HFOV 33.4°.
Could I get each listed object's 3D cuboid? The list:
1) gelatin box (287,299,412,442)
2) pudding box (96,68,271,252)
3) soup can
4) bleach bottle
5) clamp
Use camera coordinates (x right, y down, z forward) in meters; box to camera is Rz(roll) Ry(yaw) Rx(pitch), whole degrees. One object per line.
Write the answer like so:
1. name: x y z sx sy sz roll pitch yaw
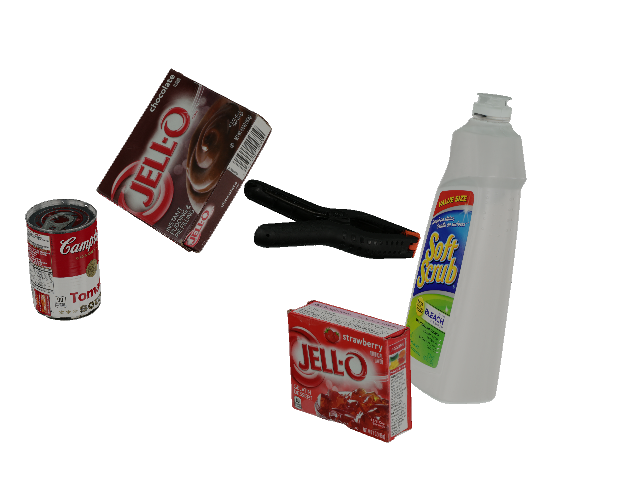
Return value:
1. gelatin box: 0.018 0.086 0.712 0.089 0.073 0.030 13 23 40
2. pudding box: -0.102 -0.060 0.804 0.090 0.113 0.039 30 -4 25
3. soup can: -0.253 0.019 1.052 0.068 0.102 0.068 2 28 -1
4. bleach bottle: 0.121 0.003 0.889 0.068 0.251 0.103 1 15 -23
5. clamp: 0.012 -0.011 1.208 0.210 0.036 0.164 14 21 -6
